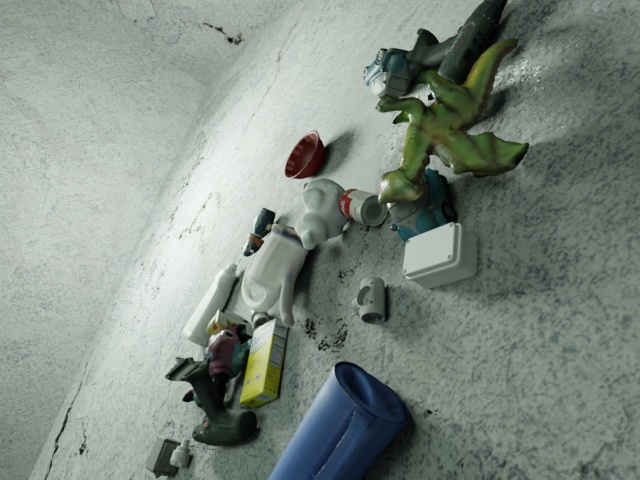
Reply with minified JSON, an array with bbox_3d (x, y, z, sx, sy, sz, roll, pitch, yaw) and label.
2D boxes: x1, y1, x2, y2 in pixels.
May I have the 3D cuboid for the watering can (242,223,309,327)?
[{"bbox_3d":[-0.091,0.076,1.223,0.103,0.225,0.349,32,-7,-27],"label":"watering can"}]

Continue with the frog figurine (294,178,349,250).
[{"bbox_3d":[0.004,-0.058,1.161,0.122,0.135,0.163,-10,29,21],"label":"frog figurine"}]

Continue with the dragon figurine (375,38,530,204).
[{"bbox_3d":[0.256,-0.201,0.906,0.411,0.247,0.120,-33,-27,-5],"label":"dragon figurine"}]
